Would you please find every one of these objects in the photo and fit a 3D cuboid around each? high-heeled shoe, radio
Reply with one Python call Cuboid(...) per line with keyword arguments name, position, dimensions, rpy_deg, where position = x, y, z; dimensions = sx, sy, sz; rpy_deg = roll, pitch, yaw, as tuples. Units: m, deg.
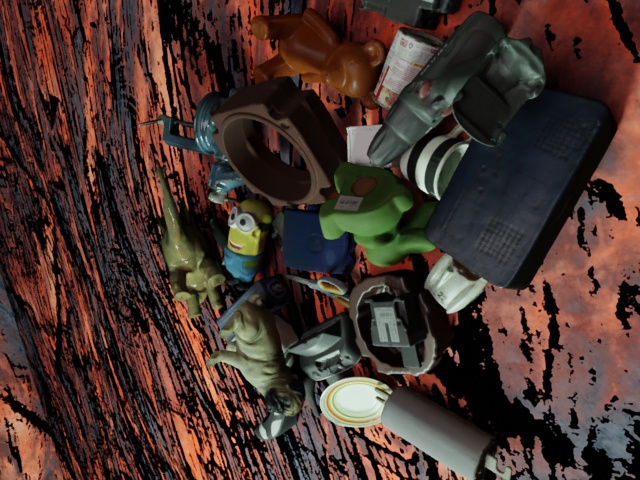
Cuboid(name="high-heeled shoe", position=(-0.087, 0.318, 1.103), dimensions=(0.249, 0.086, 0.145), rpy_deg=(-35, 75, 38))
Cuboid(name="radio", position=(0.234, -0.066, 0.645), dimensions=(0.131, 0.073, 0.229), rpy_deg=(33, 102, 34))

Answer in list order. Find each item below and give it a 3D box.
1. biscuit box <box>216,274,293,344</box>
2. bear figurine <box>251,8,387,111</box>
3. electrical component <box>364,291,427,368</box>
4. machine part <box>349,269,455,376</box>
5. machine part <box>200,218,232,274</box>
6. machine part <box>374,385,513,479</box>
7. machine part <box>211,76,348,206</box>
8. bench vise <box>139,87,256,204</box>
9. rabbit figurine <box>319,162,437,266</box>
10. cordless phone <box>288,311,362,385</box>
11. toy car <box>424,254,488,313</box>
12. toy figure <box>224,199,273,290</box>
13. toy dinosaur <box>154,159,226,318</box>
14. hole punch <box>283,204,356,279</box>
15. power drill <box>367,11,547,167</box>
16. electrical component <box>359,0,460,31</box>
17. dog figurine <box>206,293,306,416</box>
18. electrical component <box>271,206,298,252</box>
Cuboid(name="biscuit box", position=(-0.139, 0.145, 1.112), dimensions=(0.202, 0.059, 0.063), rpy_deg=(-42, 71, 42))
Cuboid(name="bear figurine", position=(0.000, -0.268, 0.819), dimensions=(0.196, 0.132, 0.120), rpy_deg=(44, 147, 32))
Cuboid(name="electrical component", position=(0.116, 0.137, 0.800), dimensions=(0.075, 0.048, 0.119), rpy_deg=(-4, 96, 46))
Cuboid(name="machine part", position=(0.126, 0.131, 0.862), dimensions=(0.180, 0.056, 0.179), rpy_deg=(14, 111, 41))
Cuboid(name="machine part", position=(-0.204, 0.008, 1.151), dimensions=(0.139, 0.039, 0.084), rpy_deg=(50, 138, 19))
Cuboid(name="machine part", position=(0.184, 0.299, 0.841), dimensions=(0.244, 0.079, 0.079), rpy_deg=(23, 117, 36))
Cuboid(name="machine part", position=(-0.066, -0.151, 0.877), dimensions=(0.201, 0.087, 0.201), rpy_deg=(1, 134, 44))
Cuboid(name="bench vise", position=(-0.216, -0.188, 1.033), dimensions=(0.241, 0.129, 0.223), rpy_deg=(16, 106, 21))
Cuboid(name="rabbit figurine", position=(0.100, -0.027, 0.803), dimensions=(0.159, 0.121, 0.170), rpy_deg=(-2, 143, 23))
Cuboid(name="cordless phone", position=(0.045, 0.232, 0.966), dimensions=(0.146, 0.089, 0.184), rpy_deg=(-34, 90, 42))
Cuboid(name="toy car", position=(0.220, 0.020, 0.740), dimensions=(0.074, 0.056, 0.201), rpy_deg=(49, 131, 22))
Cuboid(name="toy figure", position=(-0.143, 0.006, 1.054), dimensions=(0.082, 0.089, 0.180), rpy_deg=(15, 117, 11))
Cuboid(name="toy dinosaur", position=(-0.274, 0.025, 1.098), dimensions=(0.471, 0.105, 0.199), rpy_deg=(105, 142, -60))
Cuboid(name="hole punch", position=(-0.002, -0.003, 0.924), dimensions=(0.116, 0.092, 0.142), rpy_deg=(15, 109, 36))
Cuboid(name="power drill", position=(0.157, -0.164, 0.639), dimensions=(0.086, 0.207, 0.232), rpy_deg=(37, 97, -14))
Cuboid(name="electrical component", position=(0.127, -0.348, 0.720), dimensions=(0.134, 0.058, 0.114), rpy_deg=(36, 126, 30))
Cuboid(name="dog figurine", position=(-0.088, 0.212, 0.994), dimensions=(0.191, 0.121, 0.172), rpy_deg=(30, 115, 13))
Cuboid(name="electrical component", position=(-0.060, -0.022, 1.015), dimensions=(0.063, 0.021, 0.094), rpy_deg=(53, 130, 18))
